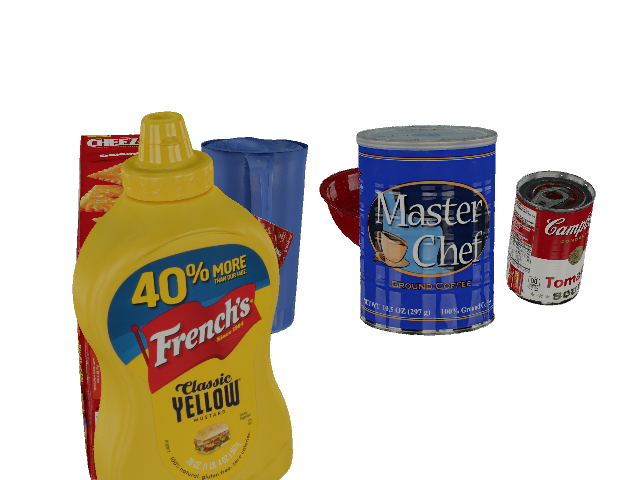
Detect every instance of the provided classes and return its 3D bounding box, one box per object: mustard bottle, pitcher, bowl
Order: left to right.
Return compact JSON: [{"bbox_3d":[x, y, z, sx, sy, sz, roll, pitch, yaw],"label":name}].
[{"bbox_3d":[-0.065,0.035,0.500,0.096,0.192,0.058,-13,23,-24],"label":"mustard bottle"},{"bbox_3d":[-0.084,-0.006,1.342,0.145,0.243,0.148,11,16,36],"label":"pitcher"},{"bbox_3d":[0.077,-0.028,1.172,0.162,0.055,0.162,4,25,-2],"label":"bowl"}]

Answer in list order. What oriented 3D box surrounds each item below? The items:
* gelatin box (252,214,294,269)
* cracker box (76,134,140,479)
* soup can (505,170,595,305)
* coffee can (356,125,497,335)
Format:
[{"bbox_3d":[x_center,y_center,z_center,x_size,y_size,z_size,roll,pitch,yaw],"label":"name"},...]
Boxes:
[{"bbox_3d":[-0.073,0.021,1.016,0.073,0.089,0.030,25,-7,-38],"label":"gelatin box"},{"bbox_3d":[-0.129,0.035,0.738,0.072,0.164,0.214,-2,24,-10],"label":"cracker box"},{"bbox_3d":[0.204,-0.002,0.953,0.068,0.102,0.068,0,33,0],"label":"soup can"},{"bbox_3d":[0.079,-0.011,0.795,0.103,0.140,0.103,-1,12,0],"label":"coffee can"}]
